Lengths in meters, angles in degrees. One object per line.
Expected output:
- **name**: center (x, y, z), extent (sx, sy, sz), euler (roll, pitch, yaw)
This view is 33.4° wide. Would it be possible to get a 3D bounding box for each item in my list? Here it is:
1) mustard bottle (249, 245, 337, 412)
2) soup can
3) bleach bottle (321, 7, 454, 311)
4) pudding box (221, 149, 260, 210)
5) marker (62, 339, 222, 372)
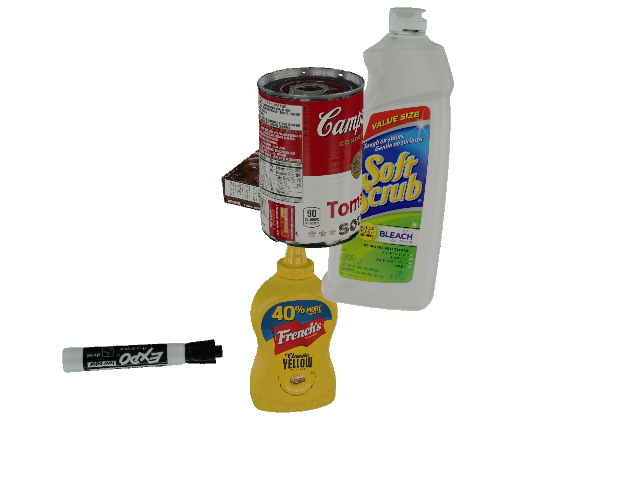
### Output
- **mustard bottle**: center (-0.029, 0.094, 1.184), extent (0.096, 0.192, 0.058), euler (-2, 20, -11)
- **soup can**: center (-0.006, -0.054, 0.690), extent (0.068, 0.102, 0.068), euler (0, 23, 0)
- **bleach bottle**: center (0.058, -0.070, 0.906), extent (0.103, 0.251, 0.068), euler (7, 18, 13)
- **pudding box**: center (-0.056, -0.075, 1.316), extent (0.090, 0.039, 0.113), euler (13, 34, 23)
- **marker**: center (-0.136, 0.088, 0.820), extent (0.121, 0.020, 0.020), euler (-3, 0, -3)
